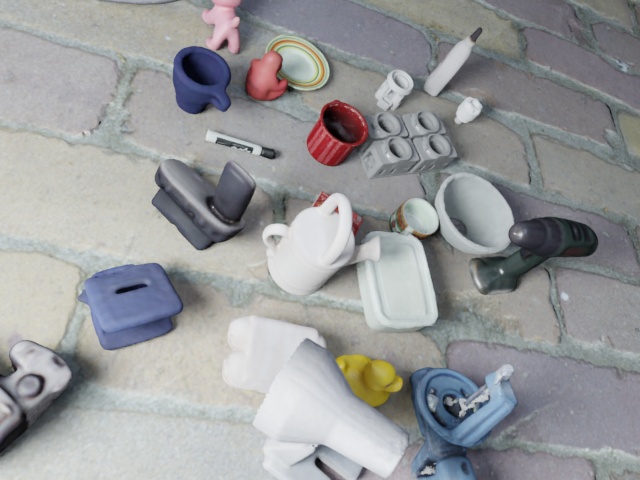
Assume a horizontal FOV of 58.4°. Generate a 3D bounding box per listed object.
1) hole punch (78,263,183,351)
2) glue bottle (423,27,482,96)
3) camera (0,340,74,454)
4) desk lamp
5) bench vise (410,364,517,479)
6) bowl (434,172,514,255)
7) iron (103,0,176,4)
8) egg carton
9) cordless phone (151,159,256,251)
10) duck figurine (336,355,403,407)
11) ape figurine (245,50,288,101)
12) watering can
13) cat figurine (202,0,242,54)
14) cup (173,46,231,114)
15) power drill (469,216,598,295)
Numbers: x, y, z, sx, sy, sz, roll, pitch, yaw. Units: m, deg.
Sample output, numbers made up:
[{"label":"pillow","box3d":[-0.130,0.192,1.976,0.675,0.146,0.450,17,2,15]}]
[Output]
[{"label":"hole punch","box3d":[-0.245,0.077,0.740,0.109,0.091,0.101,-15,72,-32]},{"label":"glue bottle","box3d":[0.282,-0.379,1.193,0.037,0.173,0.078,33,55,-7]},{"label":"camera","box3d":[-0.371,0.157,0.629,0.137,0.100,0.143,43,54,-1]},{"label":"desk lamp","box3d":[0.005,0.235,0.708,0.203,0.213,0.118,39,54,-3]},{"label":"bench vise","box3d":[0.212,0.263,0.794,0.122,0.219,0.207,-9,69,-30]},{"label":"bowl","box3d":[0.275,-0.038,1.072,0.168,0.074,0.167,12,60,-21]},{"label":"iron","box3d":[-0.310,-0.496,0.975,0.259,0.141,0.118,-8,69,-30]},{"label":"egg carton","box3d":[-0.061,0.165,0.800,0.151,0.069,0.107,15,59,-19]},{"label":"cordless phone","box3d":[-0.157,-0.080,0.809,0.147,0.184,0.094,42,54,-1]},{"label":"duck figurine","box3d":[0.072,0.200,0.839,0.105,0.086,0.077,27,56,-12]},{"label":"ape figurine","box3d":[-0.091,-0.296,1.012,0.076,0.092,0.078,-36,84,-35]},{"label":"watering can","box3d":[0.008,0.001,0.844,0.173,0.193,0.101,-9,69,-30]},{"label":"cat figurine","box3d":[-0.166,-0.421,1.023,0.067,0.117,0.127,-4,67,-28]},{"label":"cup","box3d":[-0.191,-0.240,0.931,0.092,0.094,0.118,-34,83,-35]},{"label":"power drill","box3d":[0.361,0.025,1.001,0.230,0.208,0.075,-4,67,-28]}]
